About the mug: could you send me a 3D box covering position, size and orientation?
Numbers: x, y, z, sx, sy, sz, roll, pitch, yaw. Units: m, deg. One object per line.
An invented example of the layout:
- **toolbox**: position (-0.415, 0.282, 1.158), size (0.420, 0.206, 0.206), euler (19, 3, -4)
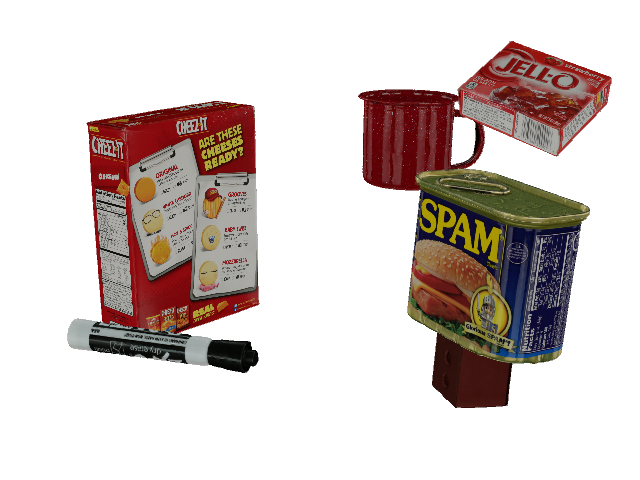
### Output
- **mug**: position (0.092, -0.093, 0.984), size (0.117, 0.081, 0.093), euler (2, 15, 3)

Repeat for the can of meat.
- **can of meat**: position (0.094, 0.013, 0.593), size (0.057, 0.084, 0.102), euler (-6, 20, -32)

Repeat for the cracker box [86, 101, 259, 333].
- **cracker box**: position (-0.142, -0.021, 1.058), size (0.072, 0.214, 0.163), euler (13, 21, 41)

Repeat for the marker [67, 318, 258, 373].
- **marker**: position (-0.095, 0.063, 0.644), size (0.121, 0.020, 0.020), euler (6, 2, 17)

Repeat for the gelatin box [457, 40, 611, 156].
- **gelatin box**: position (0.159, -0.109, 0.798), size (0.089, 0.030, 0.073), euler (29, 55, 29)

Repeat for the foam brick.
- **foam brick**: position (0.133, 0.100, 0.926), size (0.051, 0.078, 0.053), euler (-2, 17, -19)
